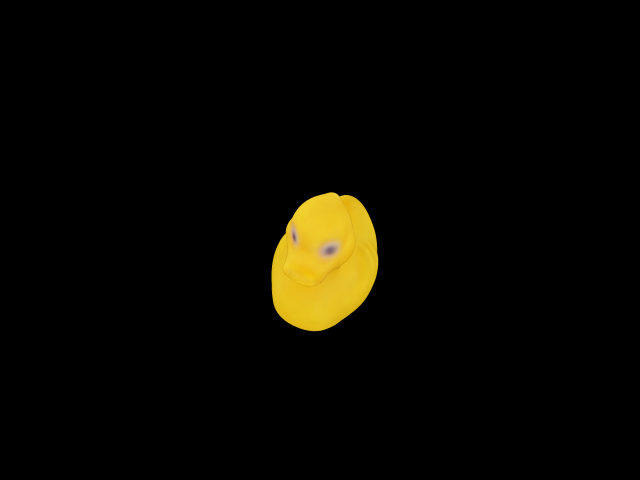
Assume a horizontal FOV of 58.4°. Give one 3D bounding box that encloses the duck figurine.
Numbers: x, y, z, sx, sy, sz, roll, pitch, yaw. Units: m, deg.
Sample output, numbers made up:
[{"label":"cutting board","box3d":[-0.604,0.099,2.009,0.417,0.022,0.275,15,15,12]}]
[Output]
[{"label":"duck figurine","box3d":[0.004,0.001,0.400,0.077,0.086,0.105,21,58,14]}]
